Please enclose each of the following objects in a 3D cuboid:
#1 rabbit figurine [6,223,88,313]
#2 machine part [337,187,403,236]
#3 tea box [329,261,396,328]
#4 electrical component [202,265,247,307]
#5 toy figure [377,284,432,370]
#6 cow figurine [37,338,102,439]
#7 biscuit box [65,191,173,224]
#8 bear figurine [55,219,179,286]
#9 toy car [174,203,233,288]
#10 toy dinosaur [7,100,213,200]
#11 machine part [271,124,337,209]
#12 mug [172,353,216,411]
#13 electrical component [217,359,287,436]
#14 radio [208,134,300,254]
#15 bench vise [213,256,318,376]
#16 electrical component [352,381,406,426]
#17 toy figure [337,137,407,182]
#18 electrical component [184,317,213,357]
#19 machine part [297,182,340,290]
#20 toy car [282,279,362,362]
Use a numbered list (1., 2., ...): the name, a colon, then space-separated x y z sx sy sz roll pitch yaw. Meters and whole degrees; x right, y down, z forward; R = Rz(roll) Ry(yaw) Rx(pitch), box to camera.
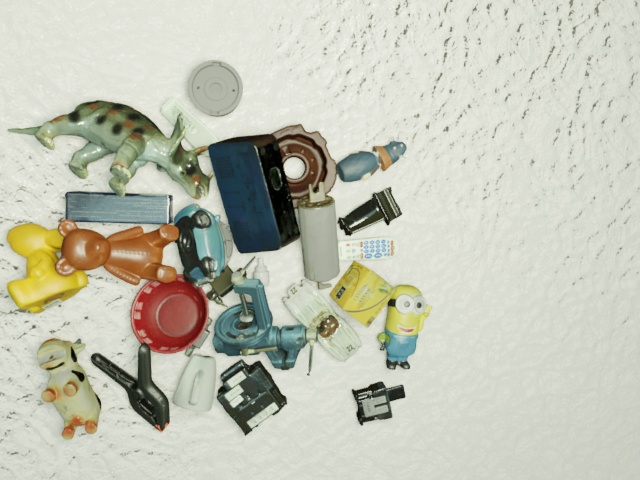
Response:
1. rabbit figurine: -0.542 0.036 1.049 0.162 0.122 0.173 -32 78 -7
2. machine part: 0.106 -0.054 1.157 0.139 0.039 0.084 -25 102 -7
3. tea box: 0.083 0.106 1.097 0.068 0.170 0.098 38 87 -9
4. electrical component: -0.201 0.090 1.127 0.102 0.045 0.078 -44 69 -5
5. toy figure: 0.174 0.185 1.160 0.082 0.089 0.180 0 105 -35
6. cow figurine: -0.500 0.282 1.074 0.085 0.127 0.194 -19 110 -5
7. biscuit box: -0.402 -0.066 1.082 0.203 0.059 0.062 2 95 -8
8. bear figurine: -0.387 0.020 1.022 0.195 0.132 0.120 15 72 -46
9. toy car: -0.225 0.008 1.080 0.103 0.109 0.161 -7 74 -46
10. toy dinosaur: -0.398 -0.204 1.044 0.405 0.131 0.192 27 61 10
11. machine part: -0.054 -0.151 1.122 0.179 0.056 0.179 0 94 -6
12. mug: -0.253 0.290 1.105 0.081 0.109 0.107 12 79 -4
13. electrical component: -0.150 0.323 1.139 0.115 0.058 0.134 -34 97 -6
14. radio: -0.127 -0.090 1.057 0.131 0.073 0.229 -2 111 37
15. bench vise: -0.119 0.161 1.077 0.224 0.129 0.240 2 126 16
16. electrical component: 0.134 0.354 1.181 0.119 0.048 0.074 -9 96 -5
17. toy figure: 0.112 -0.169 1.141 0.154 0.058 0.064 -22 101 -10
18. electrical component: -0.270 0.196 1.134 0.063 0.021 0.094 34 89 -7
19. machine part: -0.002 -0.003 1.099 0.079 0.079 0.242 -7 118 -7
20. toy car: 0.005 0.172 1.149 0.073 0.056 0.201 -43 98 -3
